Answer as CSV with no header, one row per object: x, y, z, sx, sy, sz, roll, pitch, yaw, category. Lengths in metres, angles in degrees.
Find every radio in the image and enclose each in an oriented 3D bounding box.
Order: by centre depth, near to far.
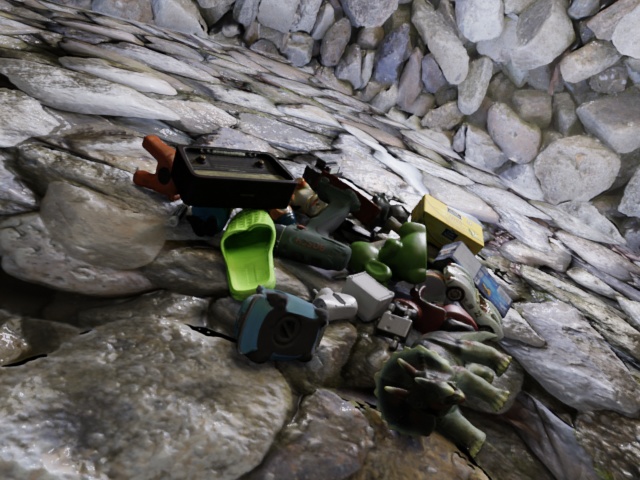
-0.173,-0.125,1.073,0.229,0.073,0.131,0,37,-36,radio

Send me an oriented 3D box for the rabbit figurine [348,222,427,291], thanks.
0.141,0.053,1.147,0.170,0.121,0.159,1,45,10,rabbit figurine

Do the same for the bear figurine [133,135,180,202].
-0.289,-0.155,1.185,0.132,0.120,0.196,29,22,19,bear figurine

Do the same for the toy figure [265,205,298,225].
-0.108,-0.075,1.266,0.064,0.057,0.155,-39,60,-21,toy figure

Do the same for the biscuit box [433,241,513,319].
0.349,0.095,1.217,0.202,0.063,0.059,47,58,-13,biscuit box

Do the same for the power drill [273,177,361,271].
-0.021,-0.041,1.155,0.232,0.085,0.207,25,51,13,power drill

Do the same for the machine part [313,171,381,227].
0.065,-0.104,1.338,0.179,0.056,0.179,36,3,-2,machine part

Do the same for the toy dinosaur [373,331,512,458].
0.204,0.212,0.891,0.192,0.131,0.405,29,18,10,toy dinosaur

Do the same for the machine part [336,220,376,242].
0.078,-0.030,1.368,0.139,0.039,0.084,25,18,5,machine part

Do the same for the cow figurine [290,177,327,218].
-0.042,-0.095,1.319,0.195,0.085,0.127,30,-13,46,cow figurine

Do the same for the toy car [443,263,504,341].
0.329,0.133,1.153,0.201,0.056,0.073,51,30,-16,toy car

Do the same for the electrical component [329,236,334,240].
-0.002,-0.004,1.226,0.078,0.045,0.102,20,24,-6,electrical component

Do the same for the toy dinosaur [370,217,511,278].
0.295,0.044,1.347,0.471,0.105,0.199,2,41,-34,toy dinosaur

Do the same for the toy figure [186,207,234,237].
-0.220,-0.064,1.105,0.082,0.089,0.180,24,32,-11,toy figure

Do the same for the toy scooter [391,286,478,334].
0.231,0.147,1.096,0.184,0.075,0.135,20,23,2,toy scooter

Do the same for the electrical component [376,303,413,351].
0.136,0.162,1.001,0.063,0.021,0.094,15,52,21,electrical component

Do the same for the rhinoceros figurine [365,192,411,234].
0.162,-0.071,1.437,0.073,0.112,0.190,3,11,-32,rhinoceros figurine

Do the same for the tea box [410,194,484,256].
0.305,-0.028,1.296,0.169,0.068,0.098,28,33,-8,tea box

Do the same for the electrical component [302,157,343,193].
0.001,-0.157,1.441,0.058,0.134,0.115,32,24,22,electrical component

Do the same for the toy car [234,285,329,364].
-0.069,0.125,0.827,0.161,0.109,0.103,15,6,-41,toy car
